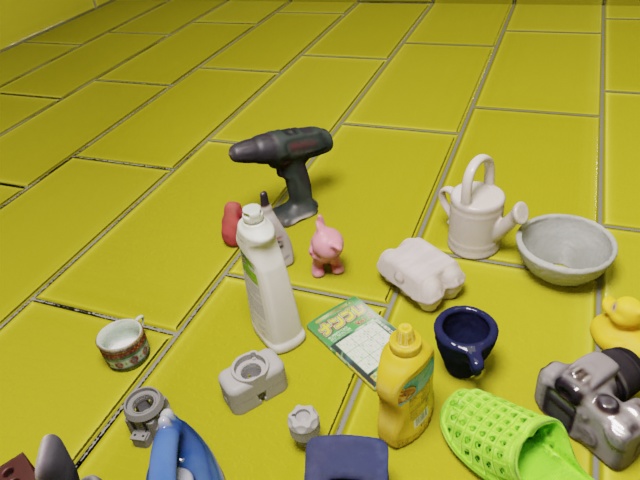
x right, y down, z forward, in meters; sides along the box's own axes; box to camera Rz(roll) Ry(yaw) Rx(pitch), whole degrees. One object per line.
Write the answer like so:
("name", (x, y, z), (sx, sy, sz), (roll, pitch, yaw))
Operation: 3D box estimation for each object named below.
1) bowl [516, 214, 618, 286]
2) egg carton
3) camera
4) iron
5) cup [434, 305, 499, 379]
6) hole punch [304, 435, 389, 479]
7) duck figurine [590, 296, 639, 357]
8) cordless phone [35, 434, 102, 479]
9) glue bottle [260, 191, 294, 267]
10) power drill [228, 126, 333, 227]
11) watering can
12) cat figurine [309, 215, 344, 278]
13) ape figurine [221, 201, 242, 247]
("bowl", (0.429, 0.028, 1.012), (0.167, 0.075, 0.167), (-4, 37, 3))
("egg carton", (0.175, 0.058, 1.014), (0.107, 0.069, 0.149), (-27, 42, -25))
("camera", (0.386, 0.202, 0.766), (0.137, 0.101, 0.142), (-24, 40, -22))
("iron", (-0.178, 0.294, 0.693), (0.118, 0.142, 0.257), (-12, 37, -7))
("cup", (0.216, 0.168, 0.841), (0.091, 0.095, 0.117), (-7, 37, 0))
("hole punch", (0.035, 0.300, 0.695), (0.108, 0.091, 0.101), (-1, 37, 7))
("duck figurine", (0.465, 0.128, 0.865), (0.078, 0.086, 0.104), (-22, 40, -20))
("cordless phone", (-0.291, 0.320, 0.639), (0.094, 0.185, 0.147), (-12, 37, -7))
("glue bottle", (-0.094, -0.016, 1.064), (0.078, 0.173, 0.037), (-26, 41, -24))
("power drill", (-0.071, -0.137, 1.192), (0.230, 0.209, 0.075), (-27, 42, -25))
("watering can", (0.298, -0.067, 1.057), (0.172, 0.194, 0.101), (11, 40, 21))
("cat figurine", (0.010, 0.004, 1.069), (0.067, 0.118, 0.127), (-8, 37, -2))
("ape figurine", (-0.172, -0.038, 1.173), (0.076, 0.092, 0.077), (-30, 43, -28))
